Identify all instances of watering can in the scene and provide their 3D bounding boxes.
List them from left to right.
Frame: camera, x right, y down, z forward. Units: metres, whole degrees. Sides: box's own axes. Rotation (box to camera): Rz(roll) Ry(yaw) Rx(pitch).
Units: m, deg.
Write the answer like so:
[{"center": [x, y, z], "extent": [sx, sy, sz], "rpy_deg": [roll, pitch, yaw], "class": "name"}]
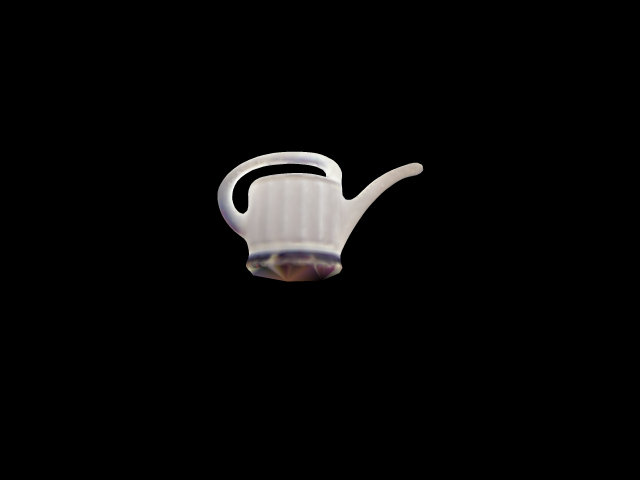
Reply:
[{"center": [0.003, -0.043, 0.850], "extent": [0.348, 0.227, 0.102], "rpy_deg": [0, -17, 0], "class": "watering can"}]
